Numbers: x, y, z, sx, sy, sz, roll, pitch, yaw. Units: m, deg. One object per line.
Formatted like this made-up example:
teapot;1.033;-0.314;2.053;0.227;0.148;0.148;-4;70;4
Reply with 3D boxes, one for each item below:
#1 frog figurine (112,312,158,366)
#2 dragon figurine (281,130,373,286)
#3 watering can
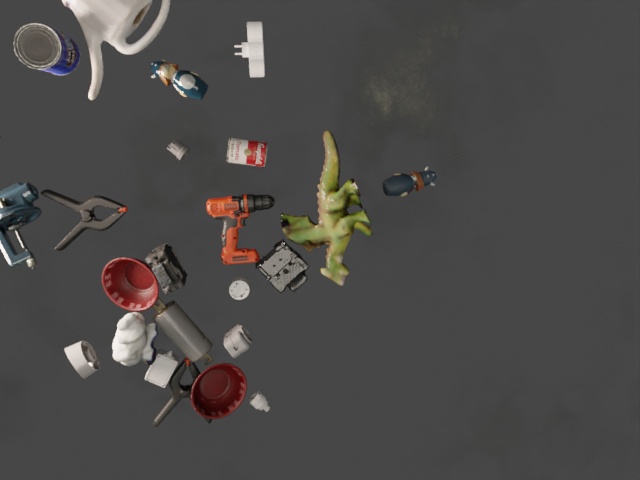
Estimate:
frog figurine;-0.508;0.256;1.368;0.123;0.156;0.140;8;65;20
dragon figurine;0.004;-0.072;1.426;0.242;0.123;0.409;-24;94;5
watering can;-0.525;-0.534;1.255;0.223;0.105;0.347;40;92;-12
